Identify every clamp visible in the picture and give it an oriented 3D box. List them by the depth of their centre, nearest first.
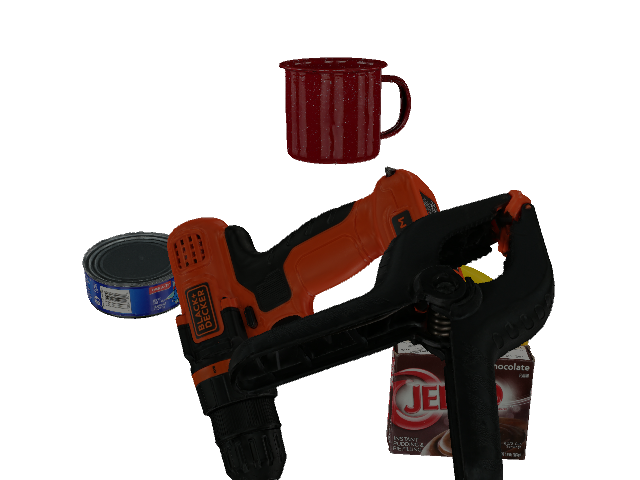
[{"bbox_3d":[0.058,0.039,0.460,0.120,0.039,0.171,36,54,23],"label":"clamp"}]

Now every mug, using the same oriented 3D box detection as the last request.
[{"bbox_3d":[0.023,-0.113,0.924,0.117,0.081,0.093,-6,16,-18],"label":"mug"}]

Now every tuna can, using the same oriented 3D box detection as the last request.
[{"bbox_3d":[-0.147,0.028,0.863,0.086,0.034,0.086,-1,29,0],"label":"tuna can"}]

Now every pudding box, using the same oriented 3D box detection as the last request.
[{"bbox_3d":[0.112,0.128,0.865,0.113,0.090,0.039,2,20,1],"label":"pudding box"}]

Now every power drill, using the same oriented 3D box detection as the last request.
[{"bbox_3d":[-0.002,0.049,0.678,0.188,0.184,0.057,-22,-16,16],"label":"power drill"}]

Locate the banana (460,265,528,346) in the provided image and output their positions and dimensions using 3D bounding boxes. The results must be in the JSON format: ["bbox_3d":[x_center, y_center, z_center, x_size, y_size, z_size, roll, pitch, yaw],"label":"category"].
[{"bbox_3d":[0.165,0.068,1.118,0.069,0.037,0.198,-36,39,-13],"label":"banana"}]
